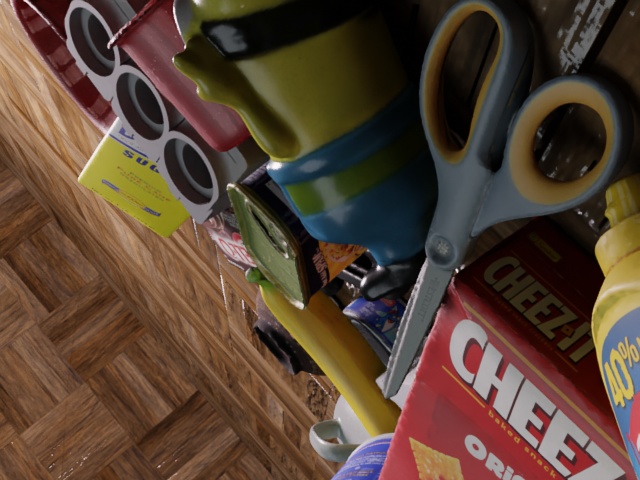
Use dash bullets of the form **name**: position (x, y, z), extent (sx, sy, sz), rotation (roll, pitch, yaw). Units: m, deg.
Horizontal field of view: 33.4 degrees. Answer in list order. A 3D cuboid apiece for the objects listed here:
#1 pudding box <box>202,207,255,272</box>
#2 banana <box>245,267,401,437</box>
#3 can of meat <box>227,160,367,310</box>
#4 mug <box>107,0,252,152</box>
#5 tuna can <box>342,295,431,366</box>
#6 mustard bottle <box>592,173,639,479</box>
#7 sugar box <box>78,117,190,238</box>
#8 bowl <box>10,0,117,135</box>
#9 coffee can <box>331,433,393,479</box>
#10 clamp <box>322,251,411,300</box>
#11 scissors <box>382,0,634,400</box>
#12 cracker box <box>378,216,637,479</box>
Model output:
- **pudding box**: position (-0.064, -0.009, 0.919), extent (0.114, 0.039, 0.090), rotation (26, 152, 58)
- **banana**: position (0.015, 0.089, 0.750), extent (0.198, 0.037, 0.069), rotation (50, -154, -8)
- **can of meat**: position (0.001, -0.019, 0.610), extent (0.057, 0.084, 0.102), rotation (45, 165, 23)
- **mug**: position (-0.055, -0.097, 0.564), extent (0.081, 0.093, 0.117), rotation (49, 144, -12)
- **tuna can**: position (0.054, 0.075, 0.784), extent (0.086, 0.033, 0.086), rotation (47, 165, 16)
- **mustard bottle**: position (0.137, 0.061, 0.357), extent (0.096, 0.058, 0.191), rotation (104, 155, -60)
- **sugar box**: position (-0.123, -0.063, 0.829), extent (0.093, 0.048, 0.176), rotation (33, 156, -11)
- **bowl**: position (-0.191, -0.156, 0.906), extent (0.162, 0.055, 0.162), rotation (46, 165, 16)
- **coffee can**: position (0.032, 0.196, 0.660), extent (0.103, 0.140, 0.103), rotation (8, 110, 24)
- **clamp**: position (-0.005, 0.001, 0.771), extent (0.164, 0.036, 0.210), rotation (50, 163, 13)
- **scissors**: position (0.070, 0.002, 0.433), extent (0.096, 0.016, 0.202), rotation (24, 126, 34)
- **cracker box**: position (0.118, 0.119, 0.526), extent (0.164, 0.072, 0.214), rotation (44, 148, 24)
